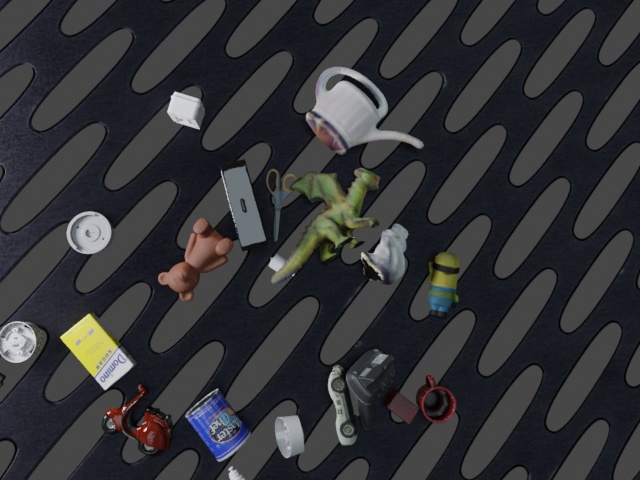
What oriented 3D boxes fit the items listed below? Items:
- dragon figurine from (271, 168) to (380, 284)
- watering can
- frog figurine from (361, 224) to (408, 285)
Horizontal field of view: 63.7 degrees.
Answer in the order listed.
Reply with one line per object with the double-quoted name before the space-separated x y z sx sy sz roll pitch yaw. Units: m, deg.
"dragon figurine" 0.004 -0.071 1.410 0.412 0.120 0.245 -26 74 -13
"watering can" 0.110 -0.325 1.437 0.348 0.103 0.226 45 81 0
"frog figurine" 0.198 0.039 1.404 0.161 0.124 0.135 -38 123 -18
